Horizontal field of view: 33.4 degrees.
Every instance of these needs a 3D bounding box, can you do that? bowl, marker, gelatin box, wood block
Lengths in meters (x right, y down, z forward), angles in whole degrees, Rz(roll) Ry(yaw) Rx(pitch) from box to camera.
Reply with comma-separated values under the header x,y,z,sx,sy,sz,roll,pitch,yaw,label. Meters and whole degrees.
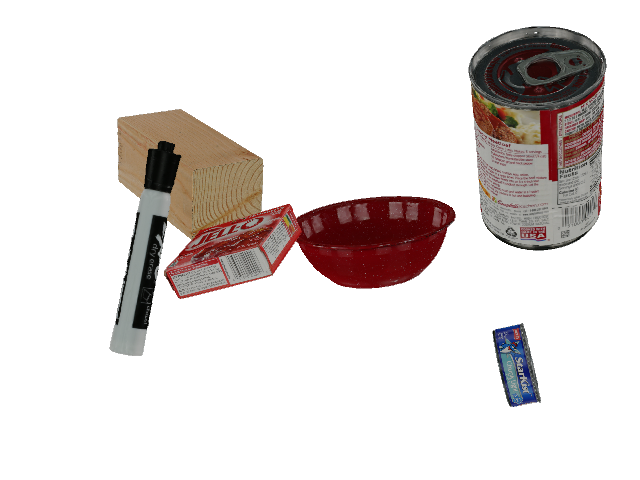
x,y,z,sx,sy,sz,roll,pitch,yaw,label
0.051,0.005,1.026,0.162,0.055,0.162,-7,17,2,bowl
-0.098,0.004,0.599,0.020,0.121,0.020,11,-1,0,marker
-0.068,0.008,0.830,0.089,0.030,0.073,-15,21,26,gelatin box
-0.159,-0.082,1.272,0.090,0.090,0.206,-12,28,-31,wood block

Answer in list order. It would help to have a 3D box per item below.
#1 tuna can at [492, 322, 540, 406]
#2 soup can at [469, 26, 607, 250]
x,y,z,sx,sy,sz,roll,pitch,yaw,label
0.209,0.133,1.139,0.034,0.086,0.086,-13,-3,11,tuna can
0.117,-0.053,0.570,0.068,0.102,0.068,-7,44,6,soup can
